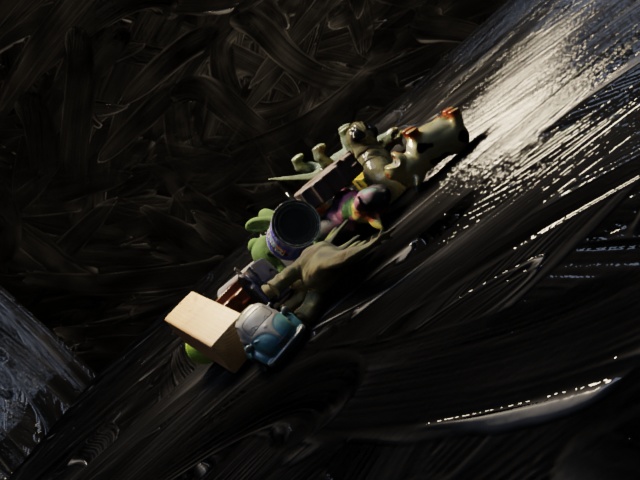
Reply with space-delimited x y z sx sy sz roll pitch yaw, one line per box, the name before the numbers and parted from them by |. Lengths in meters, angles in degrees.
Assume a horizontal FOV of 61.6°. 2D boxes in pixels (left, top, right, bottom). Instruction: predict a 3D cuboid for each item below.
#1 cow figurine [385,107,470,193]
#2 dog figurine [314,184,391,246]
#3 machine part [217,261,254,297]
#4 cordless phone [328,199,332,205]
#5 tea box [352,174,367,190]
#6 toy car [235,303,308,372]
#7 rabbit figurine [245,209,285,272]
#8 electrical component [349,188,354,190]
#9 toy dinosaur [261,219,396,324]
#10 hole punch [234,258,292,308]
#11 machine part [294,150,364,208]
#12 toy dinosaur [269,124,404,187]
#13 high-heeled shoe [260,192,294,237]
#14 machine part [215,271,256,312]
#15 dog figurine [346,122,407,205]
cow figurine | 0.227 -0.185 1.144 0.195 0.127 0.085 -28 11 3
dog figurine | 0.066 -0.048 1.183 0.191 0.108 0.219 -43 12 -4
machine part | -0.234 0.137 1.651 0.243 0.079 0.079 -37 11 25
cordless phone | -0.003 -0.005 1.383 0.184 0.089 0.147 -59 2 28
tea box | 0.151 -0.174 1.472 0.098 0.068 0.170 -43 11 0
toy car | -0.099 0.160 0.960 0.109 0.103 0.162 -45 12 -18
rabbit figurine | -0.101 -0.014 1.349 0.170 0.159 0.121 -55 -4 36
electrical component | 0.054 -0.092 1.544 0.134 0.058 0.115 -44 12 -2
toy dinosaur | 0.002 0.052 1.005 0.198 0.105 0.471 -46 9 -16
hole punch | -0.125 0.101 1.245 0.092 0.142 0.116 -41 -2 -12
machine part | 0.017 -0.134 1.245 0.179 0.056 0.179 -38 9 7
toy dinosaur | 0.056 -0.214 1.583 0.405 0.192 0.131 -35 13 -10
high-heeled shoe | -0.088 -0.015 1.448 0.086 0.145 0.248 -4 -48 -32
machine part | -0.202 0.159 1.414 0.201 0.087 0.201 -30 16 46
dog figurine | 0.122 -0.182 1.272 0.121 0.190 0.172 -40 12 18
